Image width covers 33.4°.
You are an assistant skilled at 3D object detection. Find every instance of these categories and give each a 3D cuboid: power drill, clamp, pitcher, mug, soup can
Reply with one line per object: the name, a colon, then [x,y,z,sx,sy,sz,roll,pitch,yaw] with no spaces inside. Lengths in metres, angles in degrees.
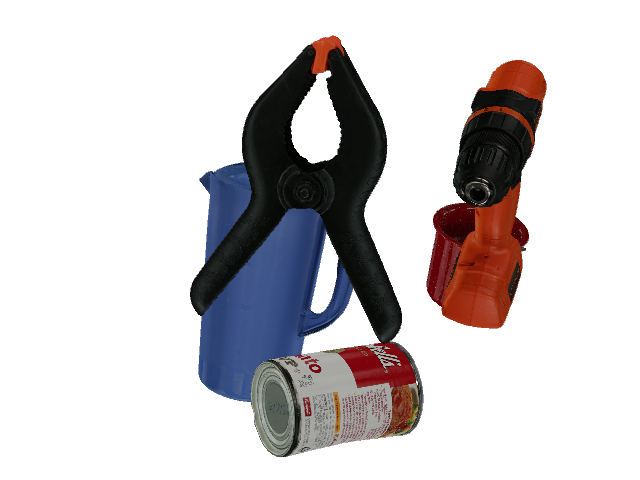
power drill: [0.133,-0.026,0.831,0.057,0.188,0.184,14,37,15]
clamp: [-0.016,-0.025,0.588,0.120,0.171,0.039,-2,12,1]
pitcher: [-0.055,0.046,1.134,0.144,0.243,0.149,0,18,-24]
mug: [0.145,0.014,1.053,0.093,0.081,0.117,-6,34,-22]
soup can: [0.010,0.110,0.743,0.102,0.068,0.069,-5,2,-30]
